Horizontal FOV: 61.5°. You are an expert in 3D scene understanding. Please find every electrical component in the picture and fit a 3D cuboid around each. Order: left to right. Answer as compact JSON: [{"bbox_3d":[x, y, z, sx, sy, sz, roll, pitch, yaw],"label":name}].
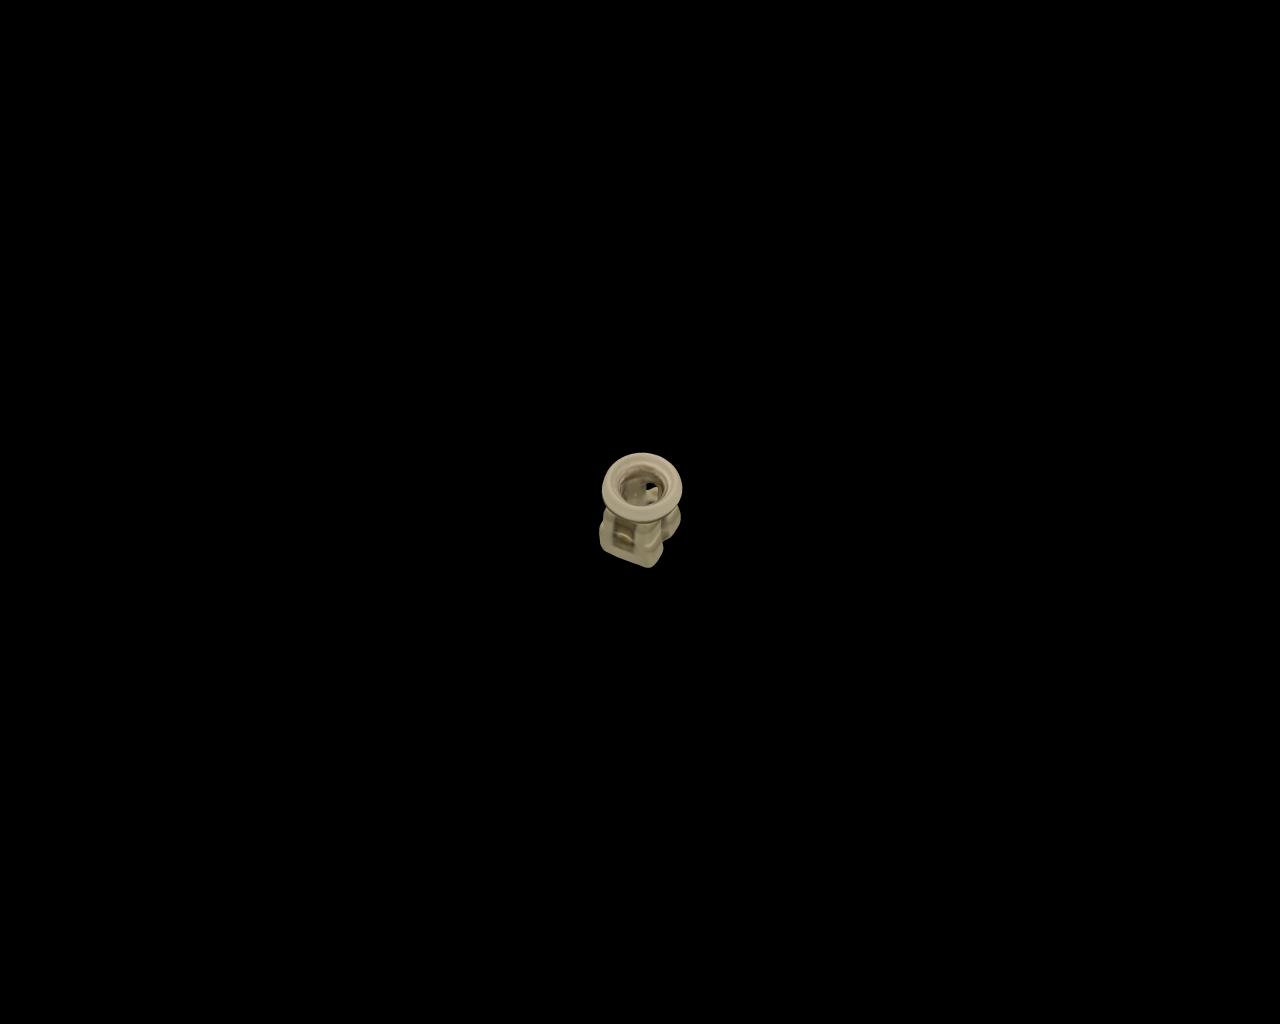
[{"bbox_3d":[0.001,-0.003,0.650,0.048,0.066,0.055,21,-36,16],"label":"electrical component"}]
